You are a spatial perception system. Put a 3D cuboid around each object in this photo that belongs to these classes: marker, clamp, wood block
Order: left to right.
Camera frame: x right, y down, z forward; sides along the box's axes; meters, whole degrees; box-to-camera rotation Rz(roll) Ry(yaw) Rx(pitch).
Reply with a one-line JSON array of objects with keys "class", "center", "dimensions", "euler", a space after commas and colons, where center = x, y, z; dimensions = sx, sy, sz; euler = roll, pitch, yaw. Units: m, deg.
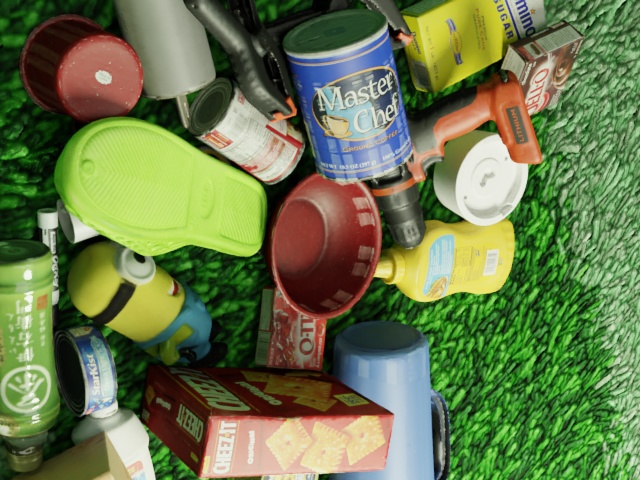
[{"class": "wood block", "center": [-0.275, 0.282, 1.014], "dimensions": [0.206, 0.091, 0.090], "euler": [-27, 109, -6]}, {"class": "marker", "center": [-0.258, 0.030, 1.016], "dimensions": [0.020, 0.020, 0.121], "euler": [-8, 111, -31]}, {"class": "clamp", "center": [-0.068, -0.193, 1.000], "dimensions": [0.171, 0.039, 0.120], "euler": [60, 35, -37]}, {"class": "clamp", "center": [0.002, -0.231, 1.083], "dimensions": [0.209, 0.036, 0.164], "euler": [25, 94, -33]}]

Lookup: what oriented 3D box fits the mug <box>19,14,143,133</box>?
[{"class": "mug", "center": [-0.209, -0.137, 0.949], "dimensions": [0.093, 0.082, 0.117], "euler": [-10, 112, -31]}]

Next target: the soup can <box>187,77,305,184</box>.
[{"class": "soup can", "center": [-0.073, -0.108, 1.059], "dimensions": [0.102, 0.069, 0.068], "euler": [32, 88, -37]}]

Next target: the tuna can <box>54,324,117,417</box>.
[{"class": "tuna can", "center": [-0.228, 0.125, 1.030], "dimensions": [0.033, 0.086, 0.086], "euler": [-13, 114, -32]}]

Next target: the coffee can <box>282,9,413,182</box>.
[{"class": "coffee can", "center": [0.029, -0.142, 1.051], "dimensions": [0.102, 0.103, 0.140], "euler": [-29, 123, -22]}]

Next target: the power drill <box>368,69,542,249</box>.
[{"class": "power drill", "center": [0.139, -0.093, 1.154], "dimensions": [0.188, 0.057, 0.184], "euler": [-17, 110, 9]}]

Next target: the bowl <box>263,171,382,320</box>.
[{"class": "bowl", "center": [-0.007, 0.001, 1.139], "dimensions": [0.161, 0.055, 0.162], "euler": [-9, 103, -42]}]

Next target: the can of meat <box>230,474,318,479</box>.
[{"class": "can of meat", "center": [-0.049, 0.265, 1.218], "dimensions": [0.083, 0.058, 0.102], "euler": [6, 101, -37]}]

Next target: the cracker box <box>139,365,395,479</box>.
[{"class": "cracker box", "center": [-0.057, 0.183, 1.107], "dimensions": [0.213, 0.164, 0.072], "euler": [6, 98, -31]}]

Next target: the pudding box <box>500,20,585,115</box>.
[{"class": "pudding box", "center": [0.247, -0.190, 1.231], "dimensions": [0.089, 0.039, 0.113], "euler": [-27, 150, -24]}]

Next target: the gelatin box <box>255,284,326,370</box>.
[{"class": "gelatin box", "center": [-0.030, 0.096, 1.173], "dimensions": [0.073, 0.030, 0.089], "euler": [8, 86, -34]}]

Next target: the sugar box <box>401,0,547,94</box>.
[{"class": "sugar box", "center": [0.173, -0.241, 1.188], "dimensions": [0.176, 0.048, 0.093], "euler": [-29, 121, -21]}]

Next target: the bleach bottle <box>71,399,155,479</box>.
[{"class": "bleach bottle", "center": [-0.219, 0.274, 1.107], "dimensions": [0.102, 0.068, 0.251], "euler": [-14, 111, -25]}]

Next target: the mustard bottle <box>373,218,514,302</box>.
[{"class": "mustard bottle", "center": [0.139, 0.023, 1.254], "dimensions": [0.191, 0.058, 0.096], "euler": [-7, 116, -32]}]

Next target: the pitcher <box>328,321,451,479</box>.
[{"class": "pitcher", "center": [0.079, 0.221, 1.249], "dimensions": [0.145, 0.149, 0.243], "euler": [2, 107, 9]}]

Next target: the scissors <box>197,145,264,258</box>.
[{"class": "scissors", "center": [-0.082, -0.032, 1.113], "dimensions": [0.201, 0.016, 0.096], "euler": [22, 94, -37]}]
